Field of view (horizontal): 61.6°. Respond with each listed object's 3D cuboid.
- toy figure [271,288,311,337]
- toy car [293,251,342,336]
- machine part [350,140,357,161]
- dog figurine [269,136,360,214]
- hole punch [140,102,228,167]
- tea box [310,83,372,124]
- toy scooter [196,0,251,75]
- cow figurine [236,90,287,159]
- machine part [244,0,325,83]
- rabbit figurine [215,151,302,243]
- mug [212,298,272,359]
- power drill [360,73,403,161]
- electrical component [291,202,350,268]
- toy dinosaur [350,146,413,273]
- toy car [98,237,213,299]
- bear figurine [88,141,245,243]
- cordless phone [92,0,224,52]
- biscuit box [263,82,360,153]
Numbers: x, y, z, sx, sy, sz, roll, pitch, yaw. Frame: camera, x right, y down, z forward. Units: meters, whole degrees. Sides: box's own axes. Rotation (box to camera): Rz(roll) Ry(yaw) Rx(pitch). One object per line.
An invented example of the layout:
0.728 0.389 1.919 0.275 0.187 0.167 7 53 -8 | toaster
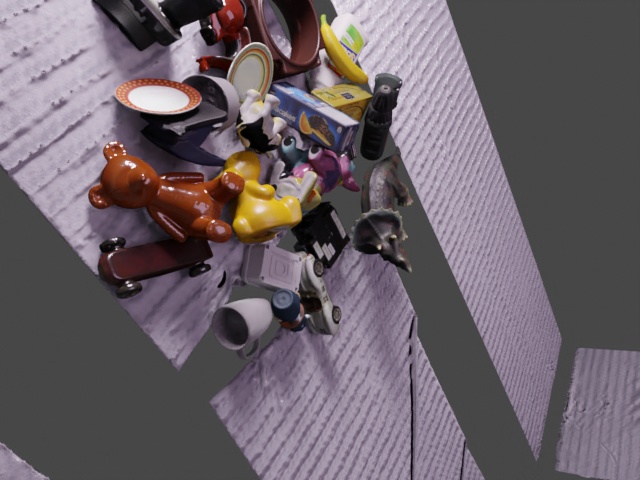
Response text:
-0.059 0.142 1.072 0.154 0.064 0.058 73 -6 -62 | toy figure
-0.014 0.115 1.137 0.056 0.074 0.201 -43 119 -45 | toy car
0.045 -0.218 1.279 0.139 0.039 0.084 -21 110 -52 | machine part
0.001 -0.125 1.158 0.219 0.109 0.191 24 82 -58 | dog figurine
-0.221 -0.166 0.875 0.116 0.142 0.092 -20 129 -36 | hole punch
0.035 -0.290 1.216 0.169 0.068 0.098 -33 156 -48 | tea box
-0.182 -0.365 0.984 0.135 0.075 0.183 -34 117 -47 | toy scooter
-0.113 -0.201 1.020 0.167 0.068 0.098 75 38 -71 | cow figurine
-0.085 -0.436 1.102 0.201 0.087 0.200 -34 113 -46 | machine part
-0.140 -0.083 0.997 0.162 0.122 0.173 -6 77 -42 | rabbit figurine
-0.130 0.156 0.985 0.107 0.081 0.109 -28 103 -59 | mug
0.156 -0.327 1.331 0.231 0.086 0.207 98 1 -49 | power drill
-0.002 -0.004 1.180 0.134 0.058 0.114 -50 122 -41 | electrical component
0.152 -0.104 1.306 0.192 0.131 0.405 58 31 -61 | toy dinosaur
-0.259 0.031 0.858 0.202 0.053 0.089 -17 79 -52 | toy car
-0.235 -0.074 0.820 0.195 0.132 0.120 28 69 -36 | bear figurine
-0.243 -0.375 0.818 0.146 0.184 0.089 48 56 -37 | cordless phone
-0.022 -0.248 1.075 0.059 0.203 0.062 -26 143 -52 | biscuit box
